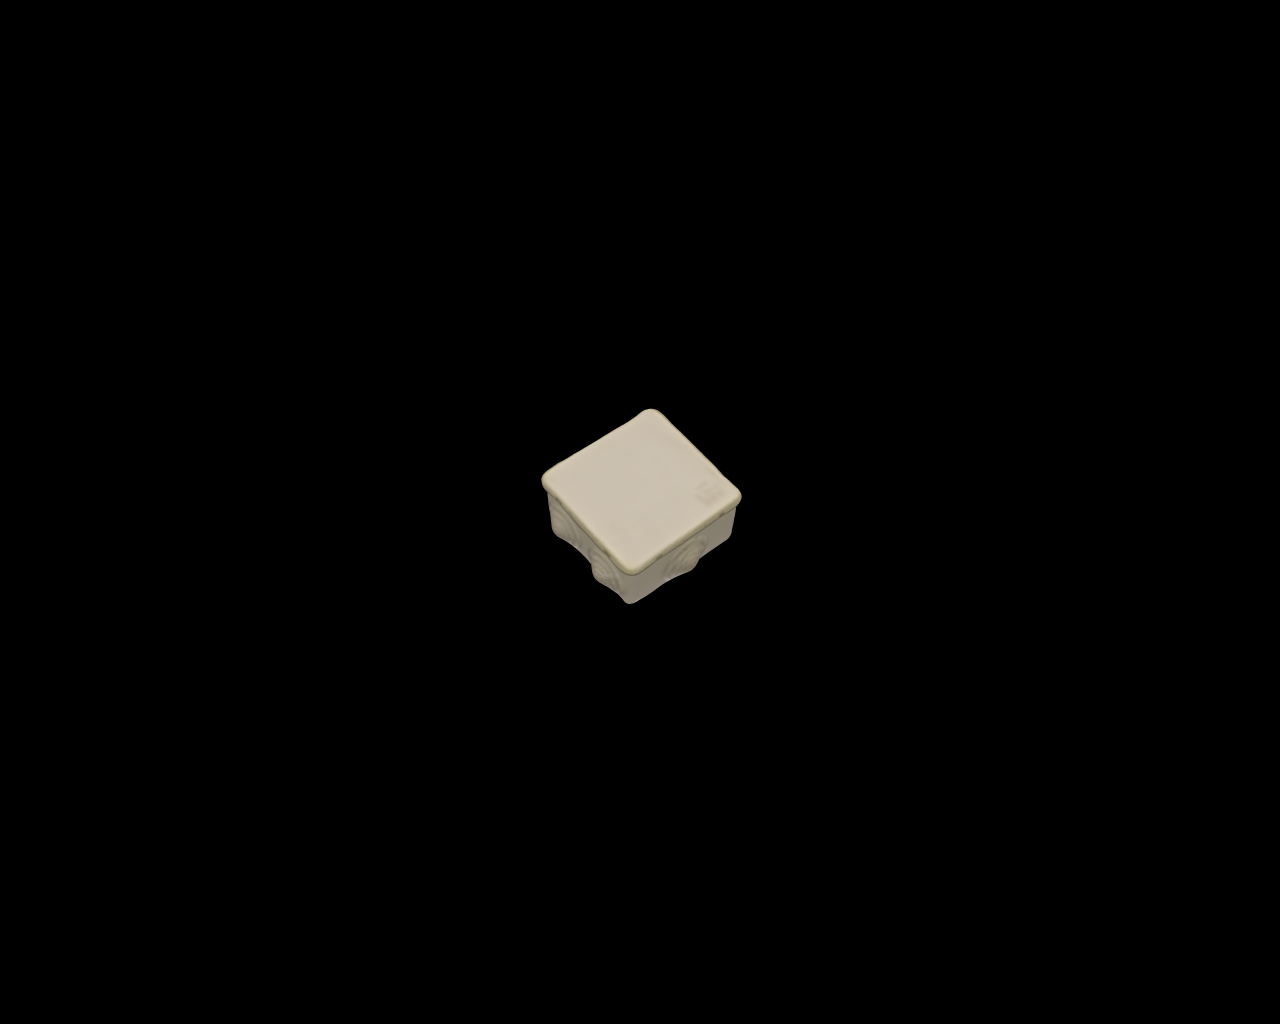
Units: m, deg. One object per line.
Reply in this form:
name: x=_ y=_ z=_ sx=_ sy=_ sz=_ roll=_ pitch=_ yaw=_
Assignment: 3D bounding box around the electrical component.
electrical component: x=0.001 y=-0.003 z=0.650 sx=0.100 sy=0.100 sz=0.048 roll=-33 pitch=-28 yaw=-20
